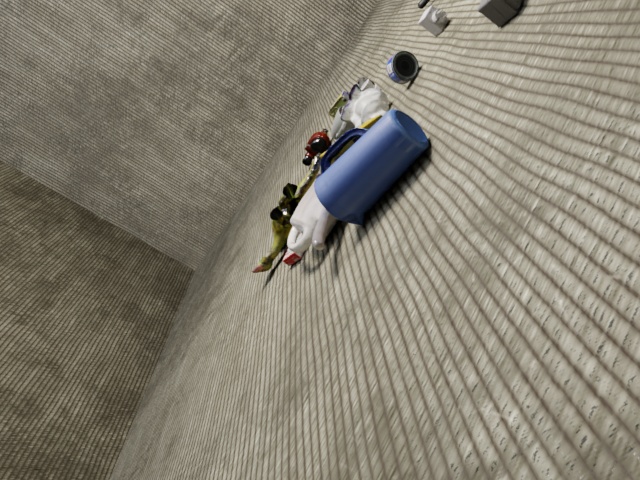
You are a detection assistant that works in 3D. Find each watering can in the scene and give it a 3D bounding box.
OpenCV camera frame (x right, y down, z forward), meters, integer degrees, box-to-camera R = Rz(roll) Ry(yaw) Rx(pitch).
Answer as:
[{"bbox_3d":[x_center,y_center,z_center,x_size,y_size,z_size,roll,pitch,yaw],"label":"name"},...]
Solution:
[{"bbox_3d":[0.004,-0.063,1.257,0.226,0.103,0.348,-59,14,-7],"label":"watering can"}]

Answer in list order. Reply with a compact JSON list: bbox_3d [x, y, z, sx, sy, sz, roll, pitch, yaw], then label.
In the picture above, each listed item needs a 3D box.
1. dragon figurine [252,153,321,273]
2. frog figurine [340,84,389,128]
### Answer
[{"bbox_3d":[-0.102,-0.071,1.643,0.417,0.122,0.239,-63,7,-24],"label":"dragon figurine"},{"bbox_3d":[0.151,-0.368,1.479,0.161,0.120,0.138,28,75,40],"label":"frog figurine"}]
